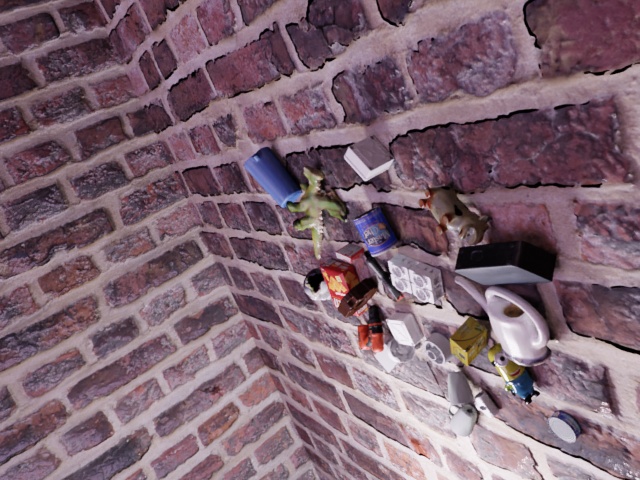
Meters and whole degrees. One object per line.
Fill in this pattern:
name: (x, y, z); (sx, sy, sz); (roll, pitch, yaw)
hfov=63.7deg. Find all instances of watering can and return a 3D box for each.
watering can: (0.513, 0.217, 1.433); (0.221, 0.104, 0.350); (65, 167, -18)

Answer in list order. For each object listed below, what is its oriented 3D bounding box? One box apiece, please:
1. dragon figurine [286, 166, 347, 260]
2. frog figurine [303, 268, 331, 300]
dragon figurine: (0.006, -0.099, 1.970); (0.242, 0.124, 0.405); (2, 120, 49)
frog figurine: (-0.001, 0.198, 2.255); (0.123, 0.139, 0.157); (3, 163, 18)
